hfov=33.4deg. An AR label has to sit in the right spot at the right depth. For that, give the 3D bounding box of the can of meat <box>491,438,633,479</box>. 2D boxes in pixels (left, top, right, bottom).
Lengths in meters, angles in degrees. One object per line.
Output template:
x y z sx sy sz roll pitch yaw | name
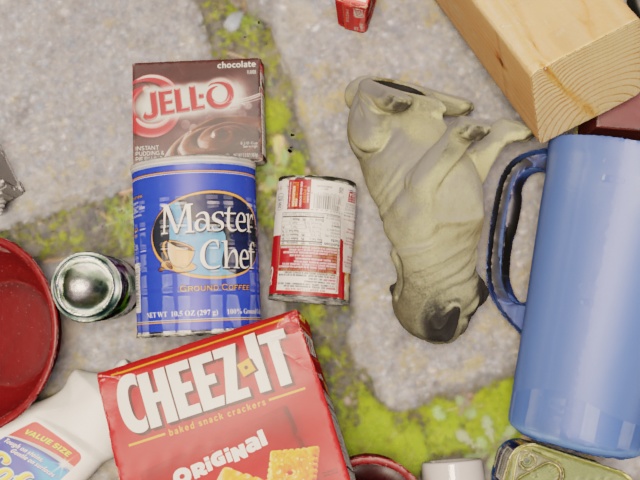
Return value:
0.190 0.196 0.851 0.102 0.084 0.057 17 86 3 | can of meat

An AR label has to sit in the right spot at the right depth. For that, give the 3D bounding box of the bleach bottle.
-0.252 0.185 0.879 0.251 0.068 0.102 -41 85 -4 | bleach bottle

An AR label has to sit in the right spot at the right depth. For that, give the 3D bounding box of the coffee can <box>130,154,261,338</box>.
-0.100 0.008 0.868 0.103 0.103 0.140 -3 85 2 | coffee can

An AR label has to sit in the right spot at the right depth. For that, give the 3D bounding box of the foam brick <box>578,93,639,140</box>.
0.246 -0.110 0.879 0.053 0.078 0.051 4 86 2 | foam brick

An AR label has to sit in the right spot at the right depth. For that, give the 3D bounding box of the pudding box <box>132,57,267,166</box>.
-0.103 -0.106 0.910 0.113 0.039 0.090 -2 84 1 | pudding box

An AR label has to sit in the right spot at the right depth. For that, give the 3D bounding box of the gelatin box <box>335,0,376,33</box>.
0.038 -0.228 0.898 0.030 0.073 0.089 15 86 3 | gelatin box

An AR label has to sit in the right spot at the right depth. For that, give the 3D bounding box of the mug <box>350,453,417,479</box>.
0.028 0.212 0.856 0.117 0.081 0.093 19 86 3 | mug

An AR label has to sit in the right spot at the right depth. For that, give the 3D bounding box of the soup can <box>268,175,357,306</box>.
-0.006 0.001 0.883 0.068 0.068 0.102 4 85 2 | soup can

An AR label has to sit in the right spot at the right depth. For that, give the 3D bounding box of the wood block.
0.157 -0.190 0.840 0.090 0.090 0.206 -27 57 0 | wood block

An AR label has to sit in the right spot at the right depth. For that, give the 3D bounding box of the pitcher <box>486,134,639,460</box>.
0.216 0.041 0.851 0.145 0.149 0.243 12 89 -13 | pitcher

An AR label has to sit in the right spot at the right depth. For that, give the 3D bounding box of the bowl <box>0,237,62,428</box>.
-0.271 0.077 0.879 0.162 0.055 0.162 -2 84 20 | bowl

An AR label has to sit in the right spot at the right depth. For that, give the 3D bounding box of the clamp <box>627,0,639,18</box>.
0.324 -0.244 0.908 0.164 0.036 0.210 3 87 3 | clamp

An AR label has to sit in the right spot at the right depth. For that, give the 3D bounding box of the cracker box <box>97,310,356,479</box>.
-0.059 0.178 0.789 0.164 0.072 0.214 -18 72 1 | cracker box
